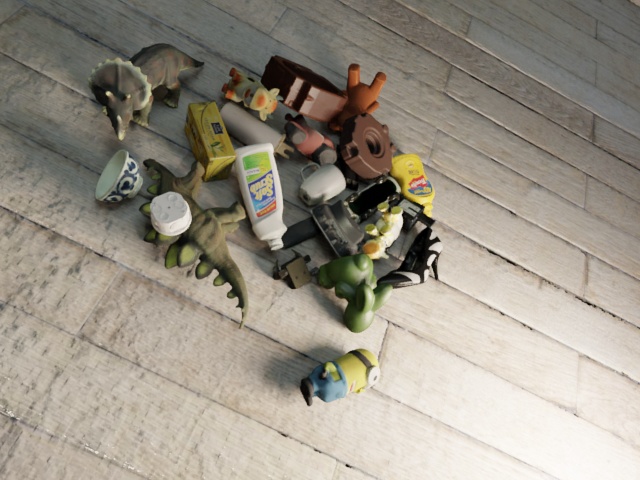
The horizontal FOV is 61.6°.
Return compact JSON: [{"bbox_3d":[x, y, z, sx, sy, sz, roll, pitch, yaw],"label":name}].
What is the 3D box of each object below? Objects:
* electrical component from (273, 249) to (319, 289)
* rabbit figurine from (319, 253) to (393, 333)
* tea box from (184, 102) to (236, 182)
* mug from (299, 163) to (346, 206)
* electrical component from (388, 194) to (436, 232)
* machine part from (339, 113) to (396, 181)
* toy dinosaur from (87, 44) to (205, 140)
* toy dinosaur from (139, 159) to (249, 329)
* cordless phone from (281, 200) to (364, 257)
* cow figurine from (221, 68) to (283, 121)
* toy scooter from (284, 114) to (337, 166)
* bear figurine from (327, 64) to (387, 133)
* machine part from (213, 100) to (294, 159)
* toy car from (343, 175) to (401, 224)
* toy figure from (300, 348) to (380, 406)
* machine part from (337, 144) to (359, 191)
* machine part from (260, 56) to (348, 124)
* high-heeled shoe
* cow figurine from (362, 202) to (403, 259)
[{"bbox_3d":[-0.059,0.068,1.233,0.102,0.045,0.078,-38,109,-32],"label":"electrical component"},{"bbox_3d":[0.092,0.121,1.212,0.121,0.159,0.170,-2,77,-34],"label":"rabbit figurine"},{"bbox_3d":[-0.267,-0.237,1.293,0.068,0.098,0.169,-13,69,-27],"label":"tea box"},{"bbox_3d":[-0.008,-0.143,1.355,0.107,0.080,0.109,-38,81,-27],"label":"mug"},{"bbox_3d":[0.243,-0.063,1.412,0.119,0.047,0.075,32,54,13],"label":"electrical component"},{"bbox_3d":[0.128,-0.250,1.428,0.179,0.056,0.179,15,67,-40],"label":"machine part"},{"bbox_3d":[-0.399,-0.393,1.275,0.131,0.192,0.405,34,56,-3],"label":"toy dinosaur"},{"bbox_3d":[-0.265,-0.019,1.167,0.198,0.105,0.472,-35,69,-26],"label":"toy dinosaur"},{"bbox_3d":[-0.002,-0.003,1.286,0.184,0.088,0.146,-26,74,-20],"label":"cordless phone"},{"bbox_3d":[-0.172,-0.365,1.350,0.127,0.085,0.195,19,16,-24],"label":"cow figurine"},{"bbox_3d":[-0.035,-0.269,1.400,0.183,0.075,0.135,31,21,-43],"label":"toy scooter"},{"bbox_3d":[0.101,-0.384,1.513,0.120,0.131,0.196,21,49,6],"label":"bear figurine"},{"bbox_3d":[-0.178,-0.278,1.366,0.243,0.079,0.079,31,55,-3],"label":"machine part"},{"bbox_3d":[0.134,-0.105,1.404,0.202,0.056,0.073,-33,84,-32],"label":"toy car"},{"bbox_3d":[0.044,0.283,1.124,0.180,0.082,0.089,-11,68,-24],"label":"toy figure"},{"bbox_3d":[0.079,-0.198,1.448,0.084,0.039,0.139,11,55,-25],"label":"machine part"},{"bbox_3d":[-0.042,-0.397,1.429,0.201,0.087,0.201,4,34,-44],"label":"machine part"},{"bbox_3d":[0.220,0.041,1.323,0.248,0.086,0.145,-4,79,-42],"label":"high-heeled shoe"},{"bbox_3d":[0.154,-0.005,1.340,0.068,0.098,0.167,15,56,27],"label":"cow figurine"}]
